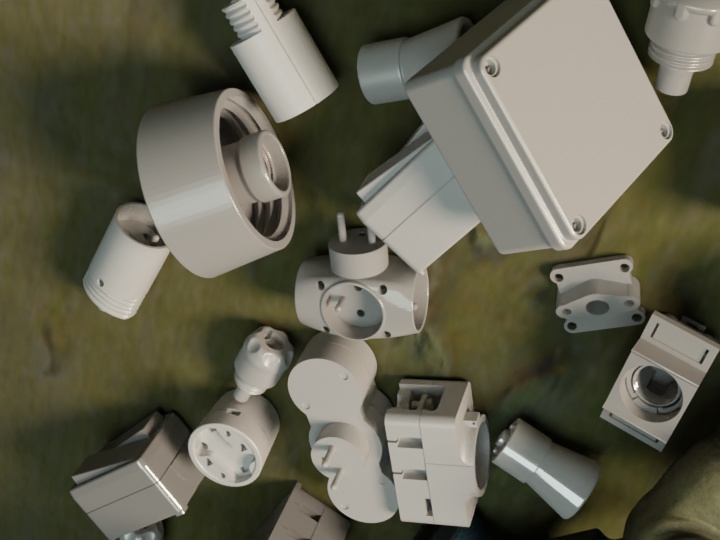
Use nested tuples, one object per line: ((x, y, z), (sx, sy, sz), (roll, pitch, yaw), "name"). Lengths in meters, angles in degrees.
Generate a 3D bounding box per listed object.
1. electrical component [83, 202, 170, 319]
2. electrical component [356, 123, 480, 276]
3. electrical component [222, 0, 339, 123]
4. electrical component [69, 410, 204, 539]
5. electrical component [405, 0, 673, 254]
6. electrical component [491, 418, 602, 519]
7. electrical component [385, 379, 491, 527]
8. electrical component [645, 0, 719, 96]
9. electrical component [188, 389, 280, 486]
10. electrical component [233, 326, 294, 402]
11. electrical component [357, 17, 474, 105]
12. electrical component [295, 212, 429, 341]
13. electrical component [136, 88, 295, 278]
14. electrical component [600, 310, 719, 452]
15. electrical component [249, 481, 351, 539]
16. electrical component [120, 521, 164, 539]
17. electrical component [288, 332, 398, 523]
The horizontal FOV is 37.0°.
((-0.159, -0.002, 0.727), (0.043, 0.043, 0.081), (33, 124, -2), "electrical component")
((0.050, -0.056, 0.615), (0.061, 0.061, 0.096), (43, 123, -9), "electrical component")
((-0.051, -0.130, 0.616), (0.043, 0.043, 0.081), (-22, 110, 28), "electrical component")
((-0.171, 0.155, 0.810), (0.096, 0.061, 0.061), (-27, 108, 29), "electrical component")
((0.095, -0.081, 0.553), (0.056, 0.109, 0.108), (-8, 120, 53), "electrical component")
((0.120, 0.128, 0.711), (0.065, 0.044, 0.044), (33, 124, 3), "electrical component")
((0.055, 0.123, 0.723), (0.056, 0.050, 0.089), (1, 119, 19), "electrical component")
((0.167, -0.120, 0.550), (0.048, 0.048, 0.062), (14, 129, 10), "electrical component")
((-0.088, 0.118, 0.770), (0.055, 0.047, 0.055), (8, 121, 14), "electrical component")
((-0.071, 0.069, 0.744), (0.035, 0.035, 0.061), (32, 126, -1), "electrical component")
((0.032, -0.114, 0.601), (0.065, 0.044, 0.044), (-5, 117, 26), "electrical component")
((0.000, 0.000, 0.674), (0.077, 0.044, 0.079), (4, 119, 17), "electrical component")
((-0.076, -0.055, 0.634), (0.060, 0.108, 0.108), (-15, 113, 19), "electrical component")
((0.180, 0.061, 0.637), (0.042, 0.064, 0.081), (30, 125, 17), "electrical component")
((-0.074, 0.255, 0.761), (0.060, 0.186, 0.105), (35, 123, -3), "electrical component")
((-0.176, 0.224, 0.869), (0.035, 0.035, 0.061), (14, 125, 10), "electrical component")
((-0.010, 0.117, 0.727), (0.052, 0.073, 0.138), (-8, 116, 22), "electrical component")
